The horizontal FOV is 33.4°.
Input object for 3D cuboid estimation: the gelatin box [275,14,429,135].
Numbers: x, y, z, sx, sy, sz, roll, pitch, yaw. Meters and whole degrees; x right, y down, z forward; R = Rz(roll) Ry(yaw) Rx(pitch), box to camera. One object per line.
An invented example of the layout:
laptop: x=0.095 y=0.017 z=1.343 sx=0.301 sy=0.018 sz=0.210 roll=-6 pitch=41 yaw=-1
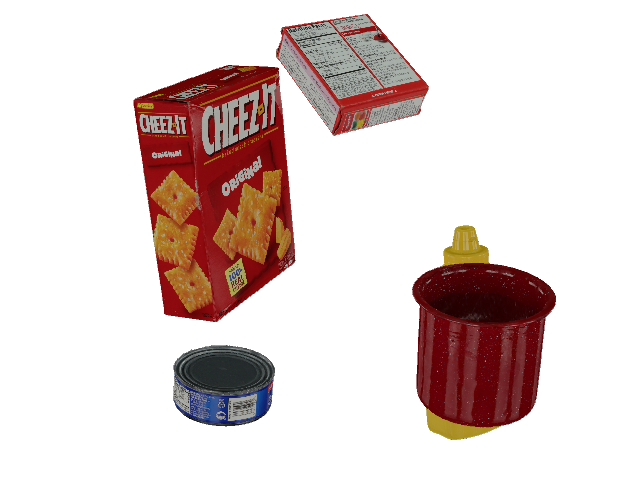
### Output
gelatin box: x=0.021 y=-0.118 z=0.750 sx=0.073 sy=0.089 sz=0.030 roll=-17 pitch=-35 yaw=-28

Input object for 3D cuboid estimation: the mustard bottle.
mustard bottle: x=0.138 y=0.081 z=0.985 sx=0.096 sy=0.191 sz=0.058 roll=-15 pitch=17 yaw=-33

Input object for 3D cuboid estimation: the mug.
mug: x=0.106 y=0.066 z=0.723 sx=0.093 sy=0.081 sz=0.117 roll=1 pitch=24 yaw=1

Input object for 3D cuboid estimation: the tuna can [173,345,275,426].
tuna can: x=-0.082 y=0.123 z=0.908 sx=0.086 sy=0.034 sz=0.086 roll=4 pitch=21 yaw=-2

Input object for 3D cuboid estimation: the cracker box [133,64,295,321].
cracker box: x=-0.095 y=-0.051 z=1.042 sx=0.072 sy=0.214 sz=0.164 roll=6 pitch=22 yaw=27
